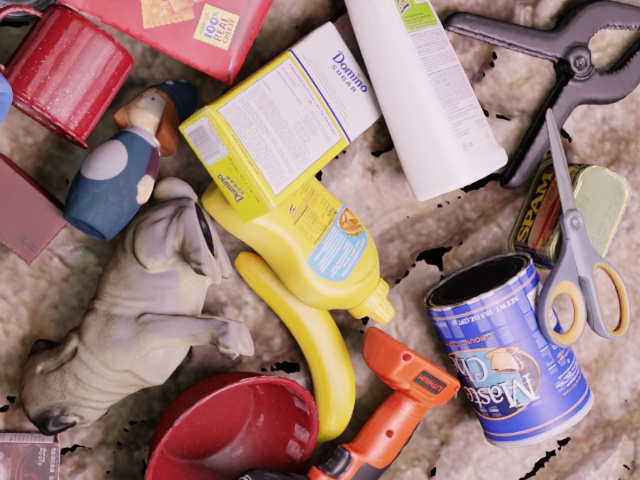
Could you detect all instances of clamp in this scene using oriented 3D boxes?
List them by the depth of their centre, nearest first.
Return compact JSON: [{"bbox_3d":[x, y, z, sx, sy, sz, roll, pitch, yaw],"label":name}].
[{"bbox_3d":[0.217,-0.164,0.951,0.210,0.036,0.164,-31,103,-7],"label":"clamp"}]

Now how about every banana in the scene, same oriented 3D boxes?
[{"bbox_3d":[-0.013,0.094,0.927,0.069,0.037,0.198,-20,99,-11],"label":"banana"}]

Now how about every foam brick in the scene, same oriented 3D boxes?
[{"bbox_3d":[-0.245,-0.025,0.858,0.078,0.051,0.053,42,87,-12],"label":"foam brick"}]

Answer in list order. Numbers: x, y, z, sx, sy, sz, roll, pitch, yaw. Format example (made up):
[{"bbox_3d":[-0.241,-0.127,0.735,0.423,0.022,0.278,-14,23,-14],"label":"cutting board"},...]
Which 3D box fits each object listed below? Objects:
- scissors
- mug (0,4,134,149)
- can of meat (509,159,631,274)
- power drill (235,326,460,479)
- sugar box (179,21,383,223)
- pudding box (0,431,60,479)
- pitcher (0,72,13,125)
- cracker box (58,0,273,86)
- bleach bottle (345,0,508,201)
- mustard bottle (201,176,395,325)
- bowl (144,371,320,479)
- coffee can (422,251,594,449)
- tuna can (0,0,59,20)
[{"bbox_3d":[0.197,0.001,0.882,0.096,0.016,0.202,-31,101,-20],"label":"scissors"},{"bbox_3d":[-0.209,-0.137,0.833,0.117,0.093,0.081,36,82,-26],"label":"mug"},{"bbox_3d":[0.220,-0.019,0.943,0.057,0.084,0.102,22,91,-14],"label":"can of meat"},{"bbox_3d":[0.025,0.169,0.895,0.187,0.057,0.184,-57,139,0],"label":"power drill"},{"bbox_3d":[-0.025,-0.098,0.855,0.093,0.048,0.176,57,43,-10],"label":"sugar box"},{"bbox_3d":[-0.263,0.216,0.884,0.090,0.039,0.113,3,95,-12],"label":"pudding box"},{"bbox_3d":[-0.344,-0.153,0.756,0.243,0.144,0.149,48,118,1],"label":"pitcher"},{"bbox_3d":[-0.128,-0.239,0.811,0.213,0.072,0.164,25,100,-20],"label":"cracker box"},{"bbox_3d":[0.074,-0.164,0.900,0.068,0.102,0.251,-20,94,33],"label":"bleach bottle"},{"bbox_3d":[-0.006,0.001,0.898,0.191,0.058,0.096,45,45,-13],"label":"mustard bottle"},{"bbox_3d":[-0.082,0.166,0.890,0.161,0.055,0.162,-19,129,-25],"label":"bowl"},{"bbox_3d":[0.164,0.095,0.932,0.102,0.103,0.140,-28,100,-9],"label":"coffee can"},{"bbox_3d":[-0.242,-0.219,0.849,0.086,0.034,0.086,-2,99,-13],"label":"tuna can"}]
